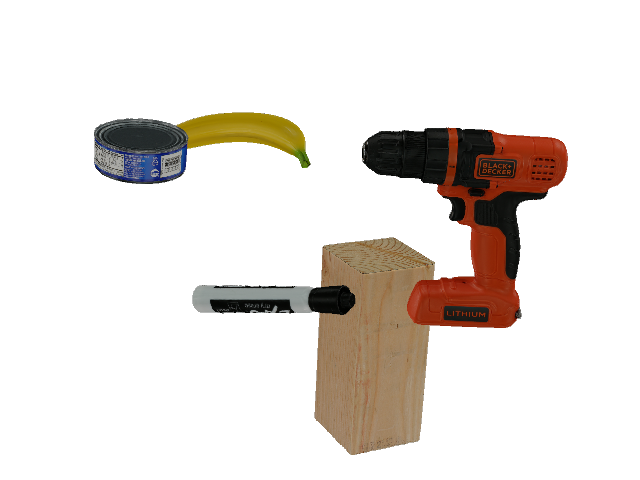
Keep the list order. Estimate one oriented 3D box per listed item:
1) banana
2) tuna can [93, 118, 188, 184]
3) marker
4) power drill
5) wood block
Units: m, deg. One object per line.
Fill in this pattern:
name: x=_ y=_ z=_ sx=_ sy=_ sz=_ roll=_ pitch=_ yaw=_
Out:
banana: x=-0.100 y=-0.130 z=1.307 sx=0.198 sy=0.037 sz=0.069 roll=7 pitch=40 yaw=15
tuna can: x=-0.166 y=-0.083 z=0.984 sx=0.086 sy=0.034 sz=0.086 roll=5 pitch=25 yaw=-3
marker: x=-0.031 y=0.039 z=0.700 sx=0.121 sy=0.020 sz=0.020 roll=-1 pitch=-1 yaw=32
power drill: x=0.125 y=-0.013 z=0.984 sx=0.184 sy=0.188 sz=0.057 roll=4 pitch=26 yaw=0
wood block: x=0.056 y=0.111 z=1.142 sx=0.090 sy=0.206 sz=0.091 roll=-7 pitch=21 yaw=-25
